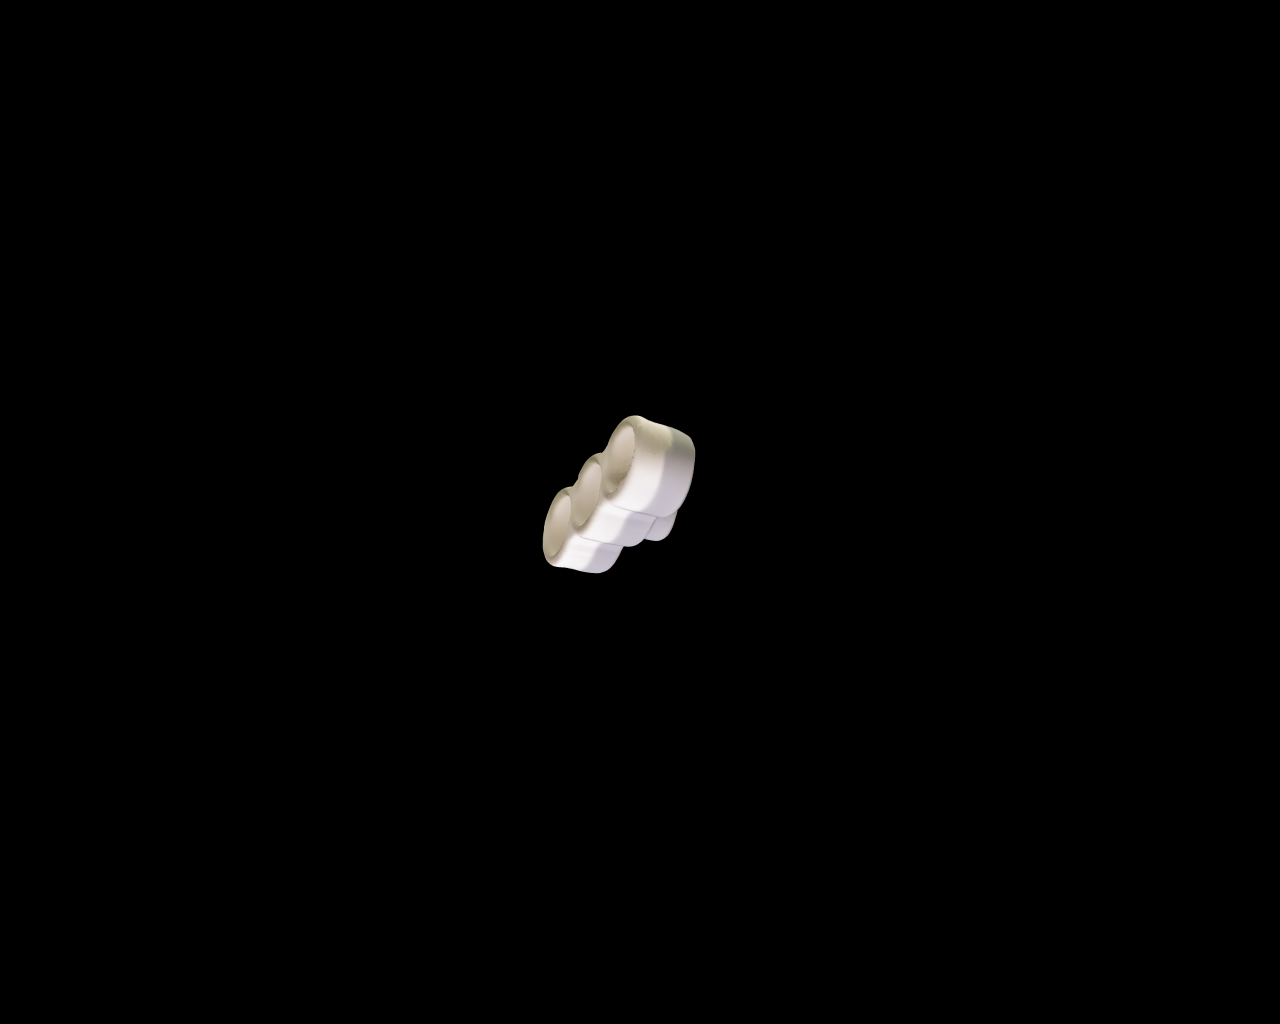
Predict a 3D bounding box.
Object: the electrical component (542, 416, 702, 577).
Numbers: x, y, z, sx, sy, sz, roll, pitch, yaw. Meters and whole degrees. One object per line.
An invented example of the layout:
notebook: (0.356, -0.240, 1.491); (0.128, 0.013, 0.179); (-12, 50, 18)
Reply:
electrical component: (0.001, -0.003, 0.650); (0.074, 0.052, 0.138); (14, -32, -24)
